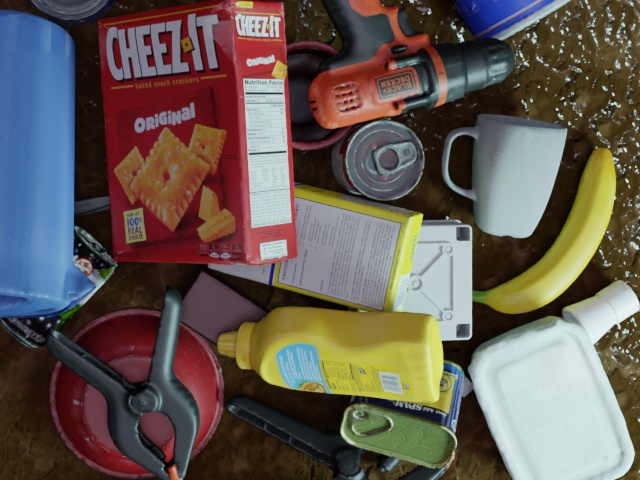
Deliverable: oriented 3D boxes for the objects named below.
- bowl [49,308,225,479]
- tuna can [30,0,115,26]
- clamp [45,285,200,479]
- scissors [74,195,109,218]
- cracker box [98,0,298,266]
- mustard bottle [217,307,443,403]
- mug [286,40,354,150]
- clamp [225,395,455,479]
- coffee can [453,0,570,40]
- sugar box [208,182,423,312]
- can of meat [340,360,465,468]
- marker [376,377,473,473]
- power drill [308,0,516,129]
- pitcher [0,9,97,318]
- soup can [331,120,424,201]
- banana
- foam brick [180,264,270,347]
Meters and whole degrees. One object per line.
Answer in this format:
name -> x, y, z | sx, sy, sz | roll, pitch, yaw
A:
bowl -> -0.166, 0.145, 0.964 | 0.162, 0.055, 0.162 | 0, 94, -6
tuna can -> -0.219, -0.233, 0.938 | 0.086, 0.034, 0.086 | -1, 95, -7
clamp -> -0.144, 0.125, 0.914 | 0.120, 0.039, 0.171 | -28, 102, 8
scissors -> -0.262, -0.001, 0.960 | 0.201, 0.016, 0.096 | 2, 103, -14
cracker box -> -0.107, -0.087, 0.900 | 0.164, 0.071, 0.214 | 1, 97, 38
mustard bottle -> 0.005, 0.095, 0.907 | 0.192, 0.096, 0.058 | 2, 55, 15
mug -> -0.026, -0.130, 0.944 | 0.117, 0.081, 0.093 | 20, 92, -9
clamp -> 0.019, 0.218, 0.964 | 0.210, 0.036, 0.164 | 1, 59, -7
coffee can -> 0.152, -0.255, 0.946 | 0.103, 0.103, 0.140 | -31, 97, -4
sugar box -> -0.006, 0.001, 0.938 | 0.176, 0.048, 0.093 | 16, 101, 21
can of meat -> 0.077, 0.147, 0.965 | 0.102, 0.084, 0.057 | 15, 132, 5
marker -> 0.099, 0.176, 1.015 | 0.121, 0.020, 0.020 | -45, 98, -2
power drill -> 0.063, -0.199, 0.887 | 0.184, 0.057, 0.187 | -17, 96, -16
pitcher -> -0.273, -0.060, 0.875 | 0.145, 0.149, 0.243 | -8, 74, 32
soup can -> 0.049, -0.071, 0.948 | 0.068, 0.102, 0.068 | -1, 95, -7
banana -> 0.225, 0.004, 1.008 | 0.069, 0.037, 0.198 | 43, 89, -8
foam brick -> -0.090, 0.066, 0.967 | 0.078, 0.053, 0.051 | 34, 90, -8
